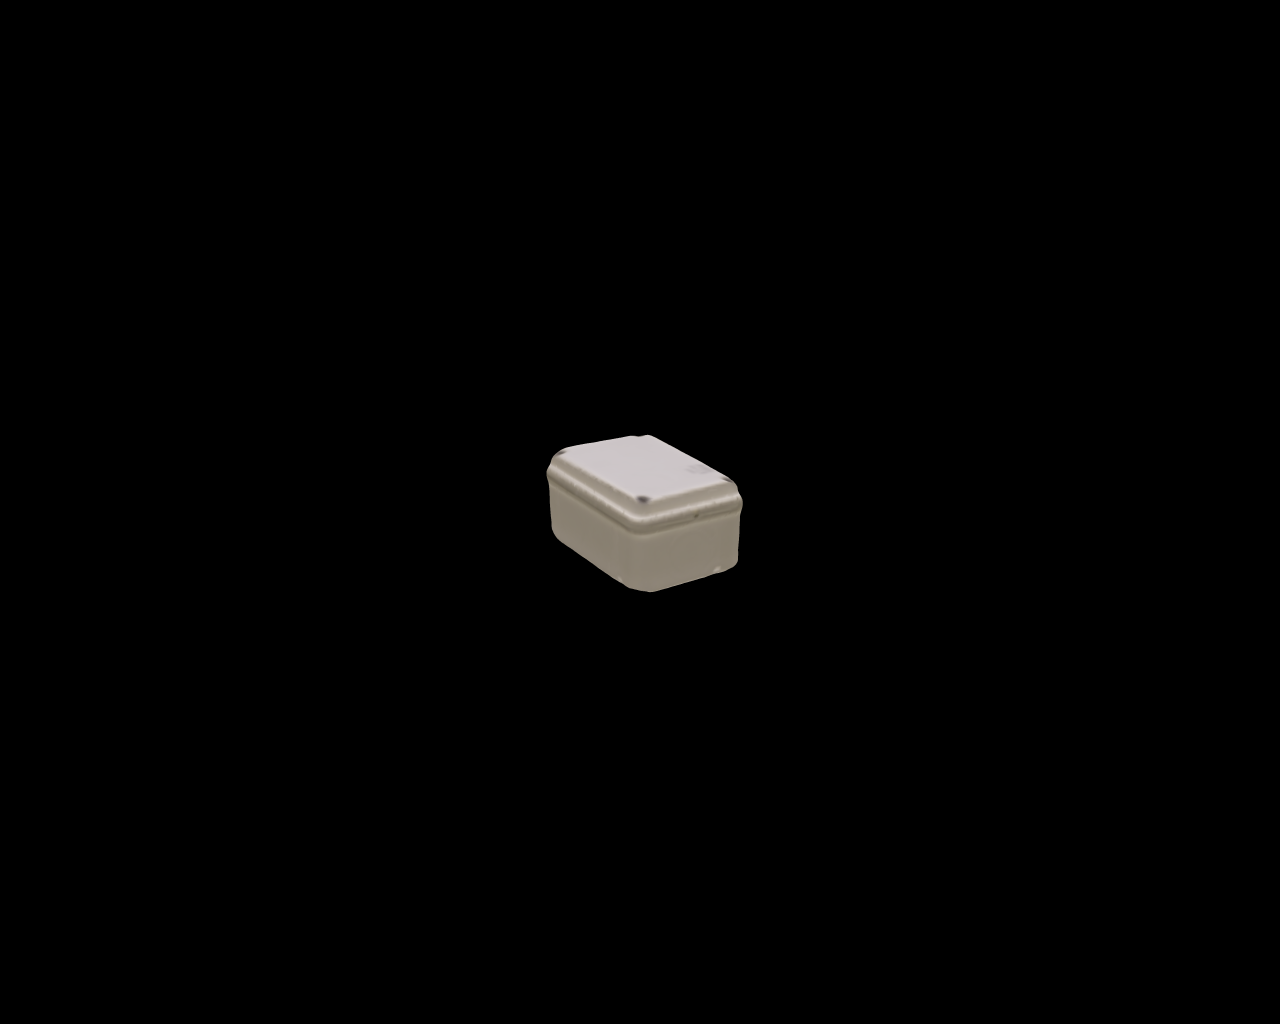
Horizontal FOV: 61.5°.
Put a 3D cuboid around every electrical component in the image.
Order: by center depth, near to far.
[{"bbox_3d":[0.001,-0.003,0.650,0.078,0.057,0.113,-13,26,-29],"label":"electrical component"}]
